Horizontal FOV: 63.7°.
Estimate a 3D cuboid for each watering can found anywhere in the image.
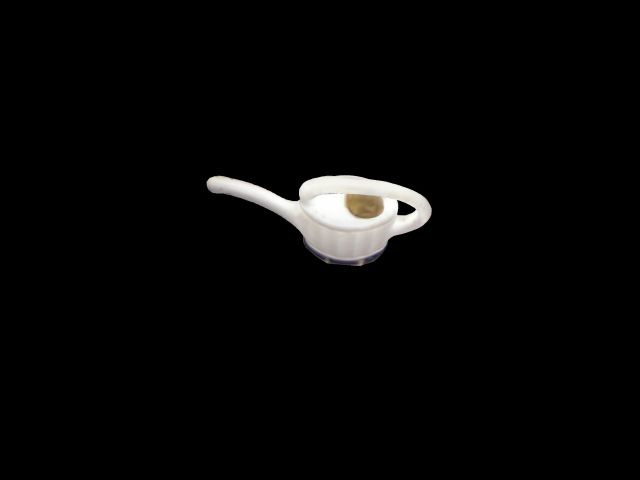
[{"bbox_3d":[0.003,-0.043,0.850,0.348,0.106,0.220,5,-26,2],"label":"watering can"}]
